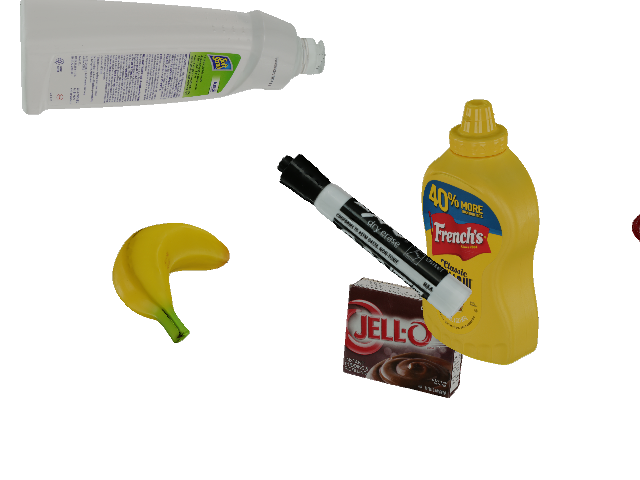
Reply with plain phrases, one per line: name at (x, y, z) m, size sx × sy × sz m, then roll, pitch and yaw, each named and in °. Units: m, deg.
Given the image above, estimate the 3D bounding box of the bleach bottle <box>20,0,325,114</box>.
bleach bottle at (-0.122, -0.152, 0.897) m, size 0.250 × 0.068 × 0.103 m, roll -1°, pitch -28°, yaw -15°

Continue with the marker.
marker at (0.026, -0.004, 0.555) m, size 0.121 × 0.020 × 0.020 m, roll 39°, pitch 9°, yaw 11°

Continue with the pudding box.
pudding box at (0.080, 0.091, 1.013) m, size 0.114 × 0.090 × 0.039 m, roll 10°, pitch 18°, yaw 21°

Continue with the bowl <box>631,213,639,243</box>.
bowl at (0.416, 0.015, 1.149) m, size 0.162 × 0.055 × 0.162 m, roll -1°, pitch 25°, yaw 0°

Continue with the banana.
banana at (-0.109, 0.019, 0.764) m, size 0.037 × 0.069 × 0.197 m, roll -37°, pitch 9°, yaw 14°

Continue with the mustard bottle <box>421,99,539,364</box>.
mustard bottle at (0.116, -0.010, 0.781) m, size 0.058 × 0.192 × 0.096 m, roll -21°, pitch 30°, yaw -31°
